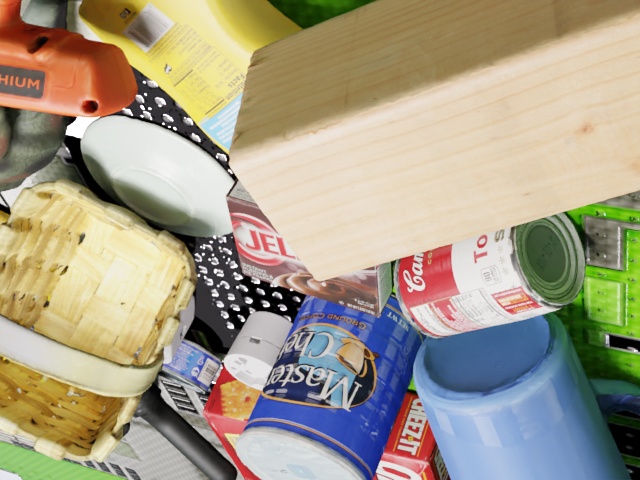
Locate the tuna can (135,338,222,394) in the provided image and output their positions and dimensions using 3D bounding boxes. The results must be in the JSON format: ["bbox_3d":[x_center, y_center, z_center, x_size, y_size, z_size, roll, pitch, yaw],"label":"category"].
[{"bbox_3d":[-0.134,0.107,0.966,0.086,0.033,0.086,24,166,6],"label":"tuna can"}]

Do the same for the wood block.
[{"bbox_3d":[0.072,-0.065,0.490,0.206,0.090,0.090,-17,131,24],"label":"wood block"}]

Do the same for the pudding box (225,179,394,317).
[{"bbox_3d":[-0.005,0.001,0.742,0.114,0.039,0.090,15,147,17],"label":"pudding box"}]

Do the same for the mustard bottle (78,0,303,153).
[{"bbox_3d":[-0.039,-0.090,0.599,0.191,0.058,0.096,43,139,-15],"label":"mustard bottle"}]

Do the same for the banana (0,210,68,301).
[{"bbox_3d":[-0.239,0.044,0.968,0.070,0.037,0.197,8,144,25],"label":"banana"}]

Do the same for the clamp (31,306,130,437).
[{"bbox_3d":[-0.253,0.115,1.059,0.120,0.039,0.171,27,149,48],"label":"clamp"}]

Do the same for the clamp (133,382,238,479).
[{"bbox_3d":[-0.162,0.153,1.001,0.165,0.036,0.210,34,166,34],"label":"clamp"}]

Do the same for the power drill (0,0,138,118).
[{"bbox_3d":[-0.128,-0.157,0.514,0.184,0.057,0.188,10,112,16],"label":"power drill"}]

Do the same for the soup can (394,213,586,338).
[{"bbox_3d":[0.105,0.020,0.667,0.068,0.068,0.102,41,144,-23],"label":"soup can"}]

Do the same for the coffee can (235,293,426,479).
[{"bbox_3d":[0.011,0.114,0.799,0.103,0.140,0.103,18,147,12],"label":"coffee can"}]

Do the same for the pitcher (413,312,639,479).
[{"bbox_3d":[0.164,0.158,0.767,0.145,0.149,0.242,3,131,38],"label":"pitcher"}]

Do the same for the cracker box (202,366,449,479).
[{"bbox_3d":[0.019,0.193,0.974,0.214,0.072,0.164,9,145,23],"label":"cracker box"}]
